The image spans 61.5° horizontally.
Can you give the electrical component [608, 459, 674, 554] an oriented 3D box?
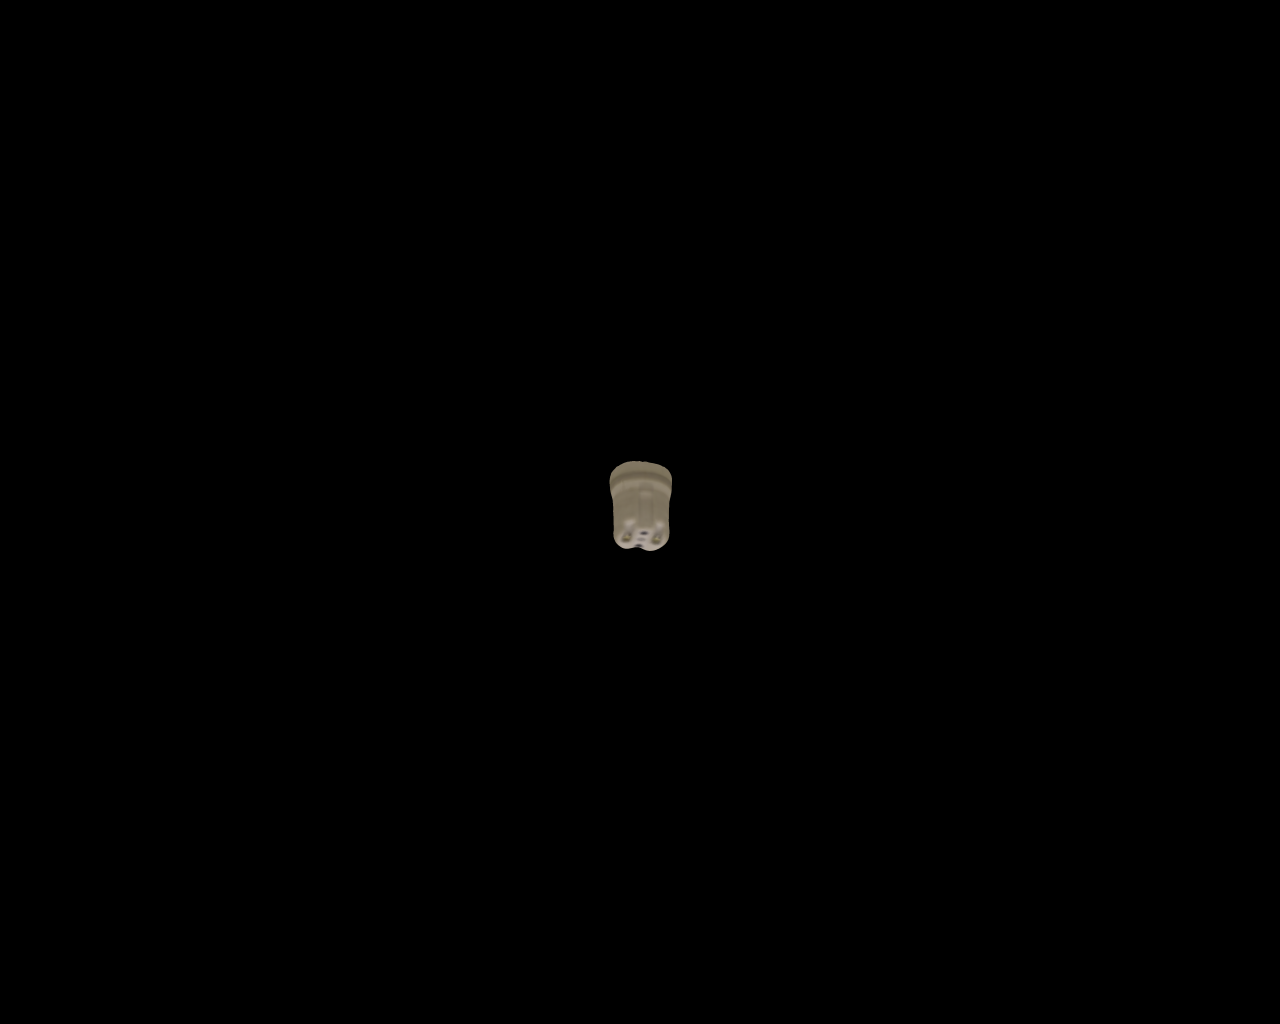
[{"bbox_3d":[0.001,-0.003,0.650,0.040,0.046,0.040,0,-27,0],"label":"electrical component"}]
